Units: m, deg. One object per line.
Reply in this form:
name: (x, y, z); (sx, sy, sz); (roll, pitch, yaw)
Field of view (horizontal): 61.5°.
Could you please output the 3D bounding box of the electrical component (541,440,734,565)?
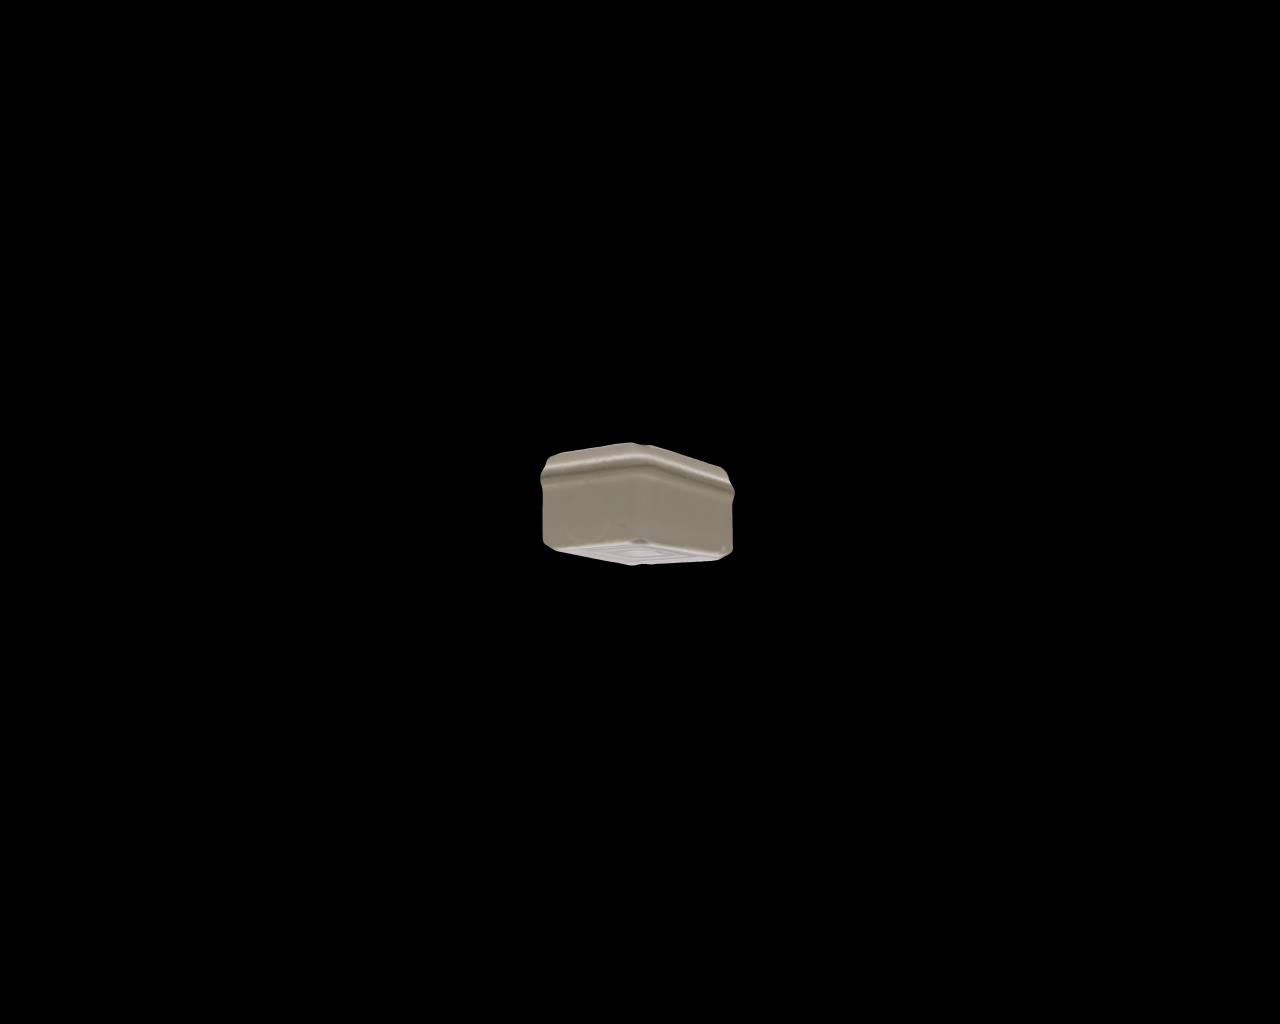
electrical component: (0.001, -0.003, 0.650); (0.078, 0.057, 0.113); (-6, -11, 31)
